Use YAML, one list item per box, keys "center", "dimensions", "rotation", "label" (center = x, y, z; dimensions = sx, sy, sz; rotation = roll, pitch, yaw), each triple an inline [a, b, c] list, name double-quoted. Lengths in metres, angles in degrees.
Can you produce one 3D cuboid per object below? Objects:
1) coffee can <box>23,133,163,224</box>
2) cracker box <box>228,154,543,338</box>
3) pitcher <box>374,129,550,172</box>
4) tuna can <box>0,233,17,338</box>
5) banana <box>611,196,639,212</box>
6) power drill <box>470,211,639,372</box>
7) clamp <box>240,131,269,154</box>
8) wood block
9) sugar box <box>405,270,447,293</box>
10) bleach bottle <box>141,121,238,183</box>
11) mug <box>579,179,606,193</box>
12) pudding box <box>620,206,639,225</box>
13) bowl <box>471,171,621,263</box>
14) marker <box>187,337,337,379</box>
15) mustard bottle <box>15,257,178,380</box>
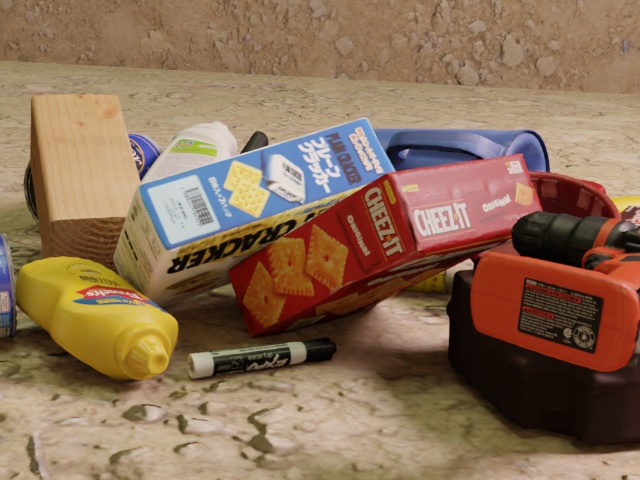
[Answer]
- center: [-0.256, -0.066, 1.238]
  dimensions: [0.103, 0.103, 0.140]
  rotation: [11, 17, 30]
  label: "coffee can"
- center: [0.052, 0.007, 0.878]
  dimensions: [0.163, 0.072, 0.214]
  rotation: [-12, -12, -43]
  label: "cracker box"
- center: [0.140, -0.080, 1.289]
  dimensions: [0.243, 0.149, 0.144]
  rotation: [9, 26, 36]
  label: "pitcher"
- center: [-0.268, 0.038, 0.864]
  dimensions: [0.033, 0.086, 0.086]
  rotation: [-6, 16, -22]
  label: "tuna can"
- center: [0.412, -0.034, 1.346]
  dimensions: [0.198, 0.037, 0.069]
  rotation: [2, 13, -1]
  label: "banana"
- center: [0.178, 0.023, 0.704]
  dimensions: [0.185, 0.057, 0.187]
  rotation: [13, 19, 37]
  label: "power drill"
- center: [-0.127, -0.054, 1.280]
  dimensions: [0.164, 0.036, 0.210]
  rotation: [-22, 32, 2]
  label: "clamp"
- center: [-0.231, -0.050, 1.048]
  dimensions: [0.090, 0.091, 0.206]
  rotation: [-3, 41, -19]
  label: "wood block"
- center: [0.038, 0.000, 1.056]
  dimensions: [0.176, 0.048, 0.093]
  rotation: [3, 57, 8]
  label: "sugar box"
- center: [-0.139, -0.071, 1.210]
  dimensions: [0.102, 0.068, 0.250]
  rotation: [10, 31, 6]
  label: "bleach bottle"
- center: [0.275, -0.026, 1.203]
  dimensions: [0.093, 0.081, 0.117]
  rotation: [3, 14, 3]
  label: "mug"
- center: [0.388, -0.008, 1.236]
  dimensions: [0.090, 0.039, 0.113]
  rotation: [9, 15, 27]
  label: "pudding box"
- center: [0.203, -0.001, 1.019]
  dimensions: [0.162, 0.055, 0.162]
  rotation: [-3, 37, 2]
  label: "bowl"
- center: [-0.043, 0.091, 0.826]
  dimensions: [0.120, 0.020, 0.020]
  rotation: [-5, 16, -25]
  label: "marker"
- center: [-0.165, 0.064, 0.828]
  dimensions: [0.096, 0.058, 0.192]
  rotation: [12, 8, -35]
  label: "mustard bottle"
